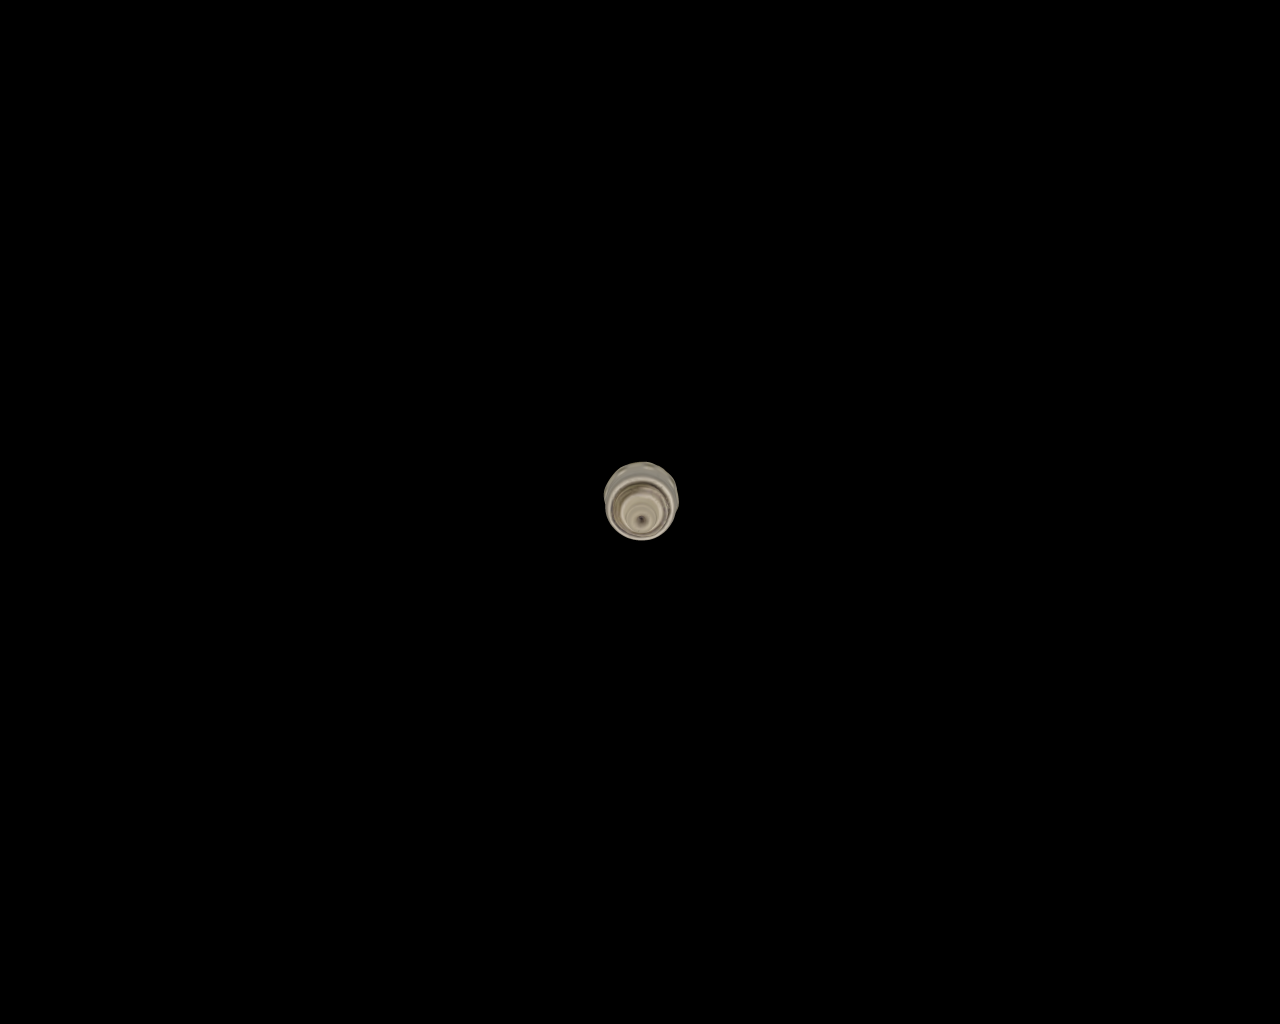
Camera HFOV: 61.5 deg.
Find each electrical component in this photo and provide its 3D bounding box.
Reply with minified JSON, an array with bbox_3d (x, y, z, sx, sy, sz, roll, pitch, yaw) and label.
[{"bbox_3d":[0.001,-0.003,0.650,0.048,0.048,0.062,0,16,0],"label":"electrical component"}]
